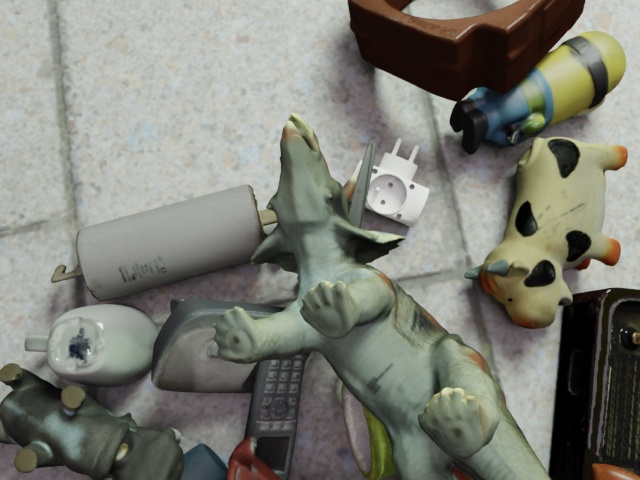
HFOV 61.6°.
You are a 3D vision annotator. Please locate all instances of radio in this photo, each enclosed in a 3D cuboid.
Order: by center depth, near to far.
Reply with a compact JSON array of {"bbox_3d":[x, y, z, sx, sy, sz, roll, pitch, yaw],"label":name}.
[{"bbox_3d":[0.299,0.161,0.504,0.131,0.073,0.229,10,79,1],"label":"radio"}]

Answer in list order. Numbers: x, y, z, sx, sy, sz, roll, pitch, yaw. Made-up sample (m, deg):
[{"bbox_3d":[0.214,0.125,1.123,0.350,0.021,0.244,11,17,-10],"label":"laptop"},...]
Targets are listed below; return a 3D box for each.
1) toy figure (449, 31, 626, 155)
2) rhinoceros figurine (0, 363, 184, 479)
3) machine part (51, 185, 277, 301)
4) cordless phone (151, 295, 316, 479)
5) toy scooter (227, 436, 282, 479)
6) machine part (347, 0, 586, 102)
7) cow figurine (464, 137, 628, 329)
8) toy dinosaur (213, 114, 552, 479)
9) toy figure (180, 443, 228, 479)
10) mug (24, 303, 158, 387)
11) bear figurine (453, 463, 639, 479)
[{"bbox_3d":[0.228,-0.151,0.557,0.180,0.089,0.082,-22,87,-8],"label":"toy figure"},{"bbox_3d":[-0.209,0.172,0.467,0.191,0.112,0.073,12,61,20],"label":"rhinoceros figurine"},{"bbox_3d":[-0.139,0.002,0.524,0.243,0.079,0.079,-15,79,-5],"label":"machine part"},{"bbox_3d":[-0.079,0.145,0.476,0.146,0.089,0.184,11,81,-35],"label":"cordless phone"},{"bbox_3d":[-0.068,0.233,0.427,0.184,0.075,0.135,-25,98,3],"label":"toy scooter"},{"bbox_3d":[0.145,-0.246,0.542,0.202,0.087,0.201,37,75,30],"label":"machine part"},{"bbox_3d":[0.222,-0.009,0.532,0.127,0.085,0.195,12,81,-5],"label":"cow figurine"},{"bbox_3d":[0.066,0.094,0.411,0.405,0.192,0.131,49,117,9],"label":"toy dinosaur"},{"bbox_3d":[-0.149,0.255,0.483,0.154,0.064,0.057,-46,104,-13],"label":"toy figure"},{"bbox_3d":[-0.212,0.093,0.490,0.110,0.107,0.081,8,77,-2],"label":"mug"},{"bbox_3d":[0.145,0.222,0.434,0.196,0.120,0.132,16,87,31],"label":"bear figurine"}]
